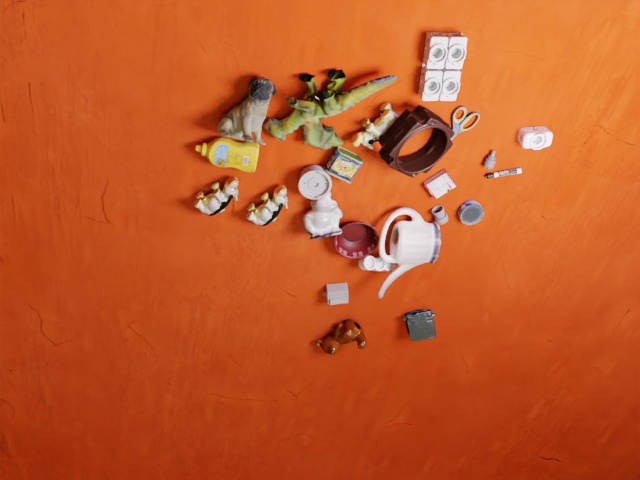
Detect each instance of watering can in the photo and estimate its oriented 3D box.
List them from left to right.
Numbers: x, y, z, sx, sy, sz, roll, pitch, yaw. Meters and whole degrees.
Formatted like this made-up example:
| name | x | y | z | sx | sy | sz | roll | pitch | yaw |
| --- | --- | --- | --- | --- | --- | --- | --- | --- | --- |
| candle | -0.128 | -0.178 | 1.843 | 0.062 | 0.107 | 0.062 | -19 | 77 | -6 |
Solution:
| name | x | y | z | sx | sy | sz | roll | pitch | yaw |
| --- | --- | --- | --- | --- | --- | --- | --- | --- | --- |
| watering can | 0.312 | 0.049 | 1.838 | 0.224 | 0.105 | 0.342 | 2 | 109 | -10 |

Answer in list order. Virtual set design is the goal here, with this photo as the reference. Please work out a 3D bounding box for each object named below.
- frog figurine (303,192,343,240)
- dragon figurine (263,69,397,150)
| name | x | y | z | sx | sy | sz | roll | pitch | yaw |
| --- | --- | --- | --- | --- | --- | --- | --- | --- | --- |
| frog figurine | 0.005 | -0.088 | 1.756 | 0.137 | 0.123 | 0.160 | -11 | 89 | 12 |
| dragon figurine | 0.027 | -0.377 | 1.562 | 0.410 | 0.125 | 0.237 | -5 | 143 | 0 |
